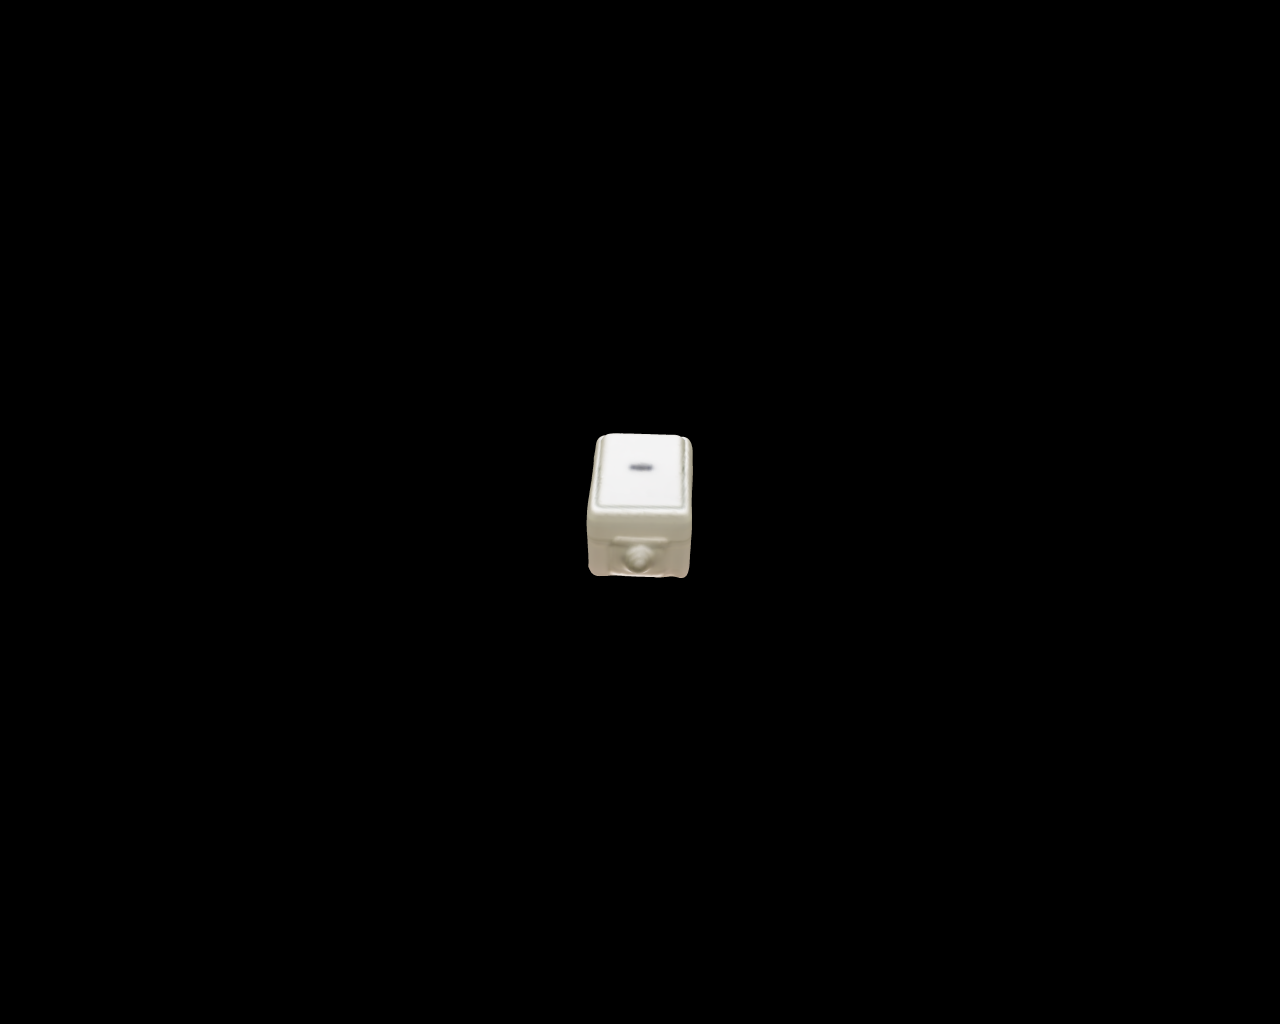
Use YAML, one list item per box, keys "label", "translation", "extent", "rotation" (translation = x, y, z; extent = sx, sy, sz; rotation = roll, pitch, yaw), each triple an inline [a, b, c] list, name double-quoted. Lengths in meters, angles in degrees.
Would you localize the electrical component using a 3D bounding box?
- label: "electrical component"
  translation: [0.001, -0.003, 0.650]
  extent: [0.062, 0.061, 0.096]
  rotation: [2, 40, 2]
